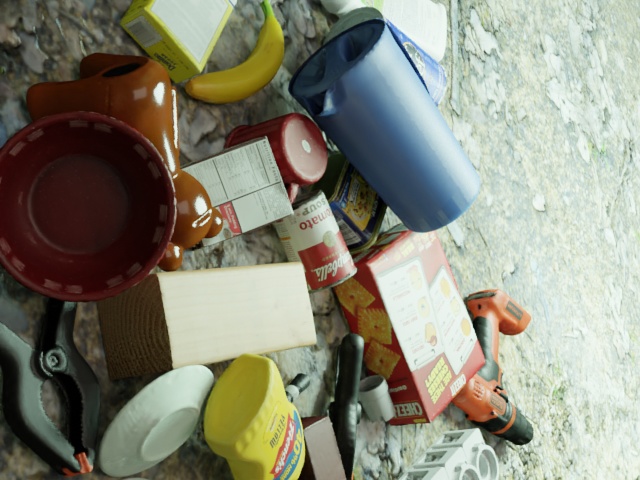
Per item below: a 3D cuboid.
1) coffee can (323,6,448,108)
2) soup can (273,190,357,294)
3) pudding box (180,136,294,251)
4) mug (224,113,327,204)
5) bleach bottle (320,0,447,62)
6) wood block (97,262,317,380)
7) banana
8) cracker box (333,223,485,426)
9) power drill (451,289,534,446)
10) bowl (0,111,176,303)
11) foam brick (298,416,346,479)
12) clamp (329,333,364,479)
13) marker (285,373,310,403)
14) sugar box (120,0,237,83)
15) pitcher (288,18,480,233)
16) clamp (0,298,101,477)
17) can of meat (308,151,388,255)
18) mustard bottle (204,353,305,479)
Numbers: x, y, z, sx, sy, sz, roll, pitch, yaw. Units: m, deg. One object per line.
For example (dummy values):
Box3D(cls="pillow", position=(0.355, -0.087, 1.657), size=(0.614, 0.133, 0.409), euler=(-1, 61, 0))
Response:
Box3D(cls="coffee can", position=(0.083, -0.221, 1.375), size=(0.140, 0.103, 0.103), euler=(30, 57, -43))
Box3D(cls="soup can", position=(-0.008, 0.001, 1.219), size=(0.068, 0.069, 0.102), euler=(-35, 106, -50))
Box3D(cls="pudding box", position=(-0.094, -0.049, 1.115), size=(0.113, 0.039, 0.090), euler=(-22, 97, -23))
Box3D(cls="mug", position=(-0.047, -0.083, 1.186), size=(0.093, 0.082, 0.117), euler=(27, 59, -44))
Box3D(cls="bleach bottle", position=(0.070, -0.320, 1.425), size=(0.250, 0.068, 0.102), euler=(24, 60, -43))
Box3D(cls="wood block", position=(-0.107, 0.077, 1.053), size=(0.205, 0.091, 0.090), euler=(-4, 81, -51))
Box3D(cls="banana", position=(-0.086, -0.199, 1.215), size=(0.069, 0.037, 0.197), euler=(42, 45, -10))
Box3D(cls="cracker box", position=(0.111, 0.099, 1.334), size=(0.163, 0.072, 0.213), euler=(-34, 107, -49))
Box3D(cls="power drill", position=(0.250, 0.177, 1.492), size=(0.184, 0.057, 0.187), euler=(39, 51, -38))
Box3D(cls="bowl", position=(-0.207, -0.029, 0.920), size=(0.162, 0.055, 0.162), euler=(-1, 95, -12))
Box3D(cls="foam brick", position=(-0.014, 0.234, 1.149), size=(0.051, 0.053, 0.078), euler=(-17, 92, -52))
Box3D(cls="clamp", position=(0.028, 0.189, 1.210), size=(0.120, 0.039, 0.171), euler=(34, 63, -84))
Box3D(cls="marker", position=(-0.046, 0.180, 1.155), size=(0.120, 0.020, 0.020), euler=(-41, 111, -49))
Box3D(cls="sugar box", position=(-0.142, -0.263, 1.156), size=(0.093, 0.048, 0.176), euler=(48, 42, -31))
Box3D(cls="pitcher", position=(0.087, -0.134, 1.252), size=(0.242, 0.149, 0.145), euler=(51, 0, -25))
Box3D(cls="clamp", position=(-0.236, 0.100, 0.929), size=(0.164, 0.036, 0.210), euler=(-29, 98, -51))
Box3D(cls="can of meat", position=(0.032, -0.047, 1.294), size=(0.084, 0.058, 0.102), euler=(47, 46, -29))
Box3D(cls="mustard bottle", position=(-0.055, 0.197, 1.051), size=(0.191, 0.058, 0.096), euler=(70, 36, -53))
